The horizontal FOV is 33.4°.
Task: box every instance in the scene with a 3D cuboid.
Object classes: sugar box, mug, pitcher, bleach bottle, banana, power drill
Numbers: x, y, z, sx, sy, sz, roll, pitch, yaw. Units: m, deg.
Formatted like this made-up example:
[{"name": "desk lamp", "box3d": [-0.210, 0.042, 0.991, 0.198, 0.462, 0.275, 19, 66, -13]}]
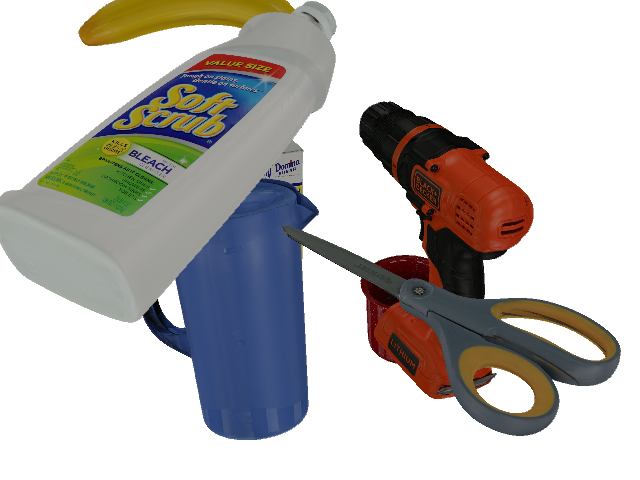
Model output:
[{"name": "sugar box", "box3d": [-0.055, -0.040, 1.297, 0.048, 0.176, 0.093, -11, 26, -18]}, {"name": "mug", "box3d": [0.096, 0.081, 1.108, 0.093, 0.081, 0.117, -22, 40, -23]}, {"name": "pitcher", "box3d": [-0.086, 0.068, 1.047, 0.144, 0.243, 0.149, -20, 23, -37]}, {"name": "bleach bottle", "box3d": [-0.074, -0.067, 0.641, 0.103, 0.068, 0.250, 21, 53, 24]}, {"name": "banana", "box3d": [-0.102, -0.190, 0.902, 0.198, 0.069, 0.037, 4, -33, 0]}, {"name": "power drill", "box3d": [0.079, 0.006, 0.784, 0.057, 0.188, 0.185, -14, 34, -21]}]

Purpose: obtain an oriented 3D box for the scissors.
[{"name": "scissors", "box3d": [0.051, 0.044, 0.556, 0.202, 0.016, 0.096, 15, 42, 20]}]
